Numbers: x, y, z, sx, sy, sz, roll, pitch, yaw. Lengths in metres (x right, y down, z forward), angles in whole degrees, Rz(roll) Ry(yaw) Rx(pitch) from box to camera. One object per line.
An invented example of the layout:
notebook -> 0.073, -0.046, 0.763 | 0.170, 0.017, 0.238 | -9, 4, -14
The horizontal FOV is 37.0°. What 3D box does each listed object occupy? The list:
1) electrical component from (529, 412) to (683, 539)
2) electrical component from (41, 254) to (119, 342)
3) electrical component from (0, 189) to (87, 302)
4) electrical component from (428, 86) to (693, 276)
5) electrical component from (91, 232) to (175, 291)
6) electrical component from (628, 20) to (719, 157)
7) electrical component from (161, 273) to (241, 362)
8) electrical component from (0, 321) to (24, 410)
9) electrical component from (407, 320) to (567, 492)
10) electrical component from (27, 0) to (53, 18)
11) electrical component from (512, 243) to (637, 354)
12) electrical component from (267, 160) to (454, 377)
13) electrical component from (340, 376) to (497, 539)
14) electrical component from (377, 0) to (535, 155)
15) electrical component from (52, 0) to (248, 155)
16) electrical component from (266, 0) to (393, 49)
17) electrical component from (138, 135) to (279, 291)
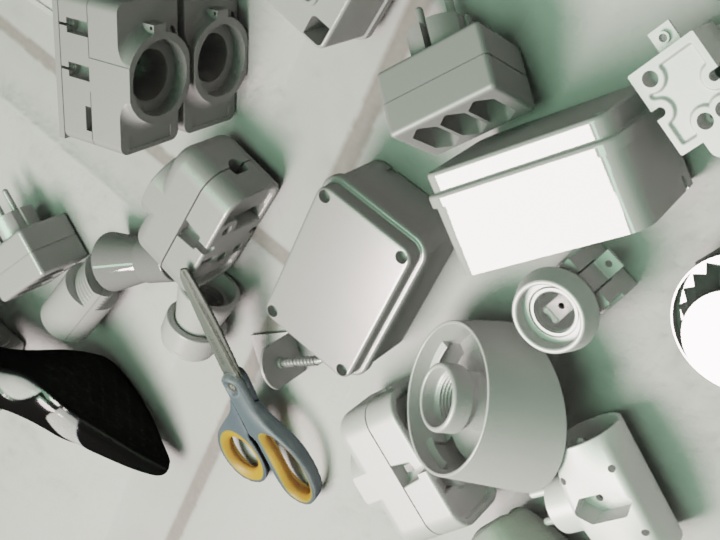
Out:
electrical component -> 0.134, 0.131, 0.625 | 0.079, 0.043, 0.077 | -26, 93, 40
electrical component -> -0.209, 0.017, 0.825 | 0.043, 0.043, 0.081 | 52, 130, 6
electrical component -> -0.265, -0.026, 0.844 | 0.066, 0.047, 0.076 | -27, 92, 40
electrical component -> 0.101, -0.047, 0.550 | 0.113, 0.078, 0.057 | -16, 102, 39
electrical component -> -0.156, -0.008, 0.778 | 0.065, 0.044, 0.044 | -3, 108, 32
electrical component -> 0.162, -0.088, 0.502 | 0.048, 0.055, 0.066 | -36, 87, 40
electrical component -> -0.114, 0.032, 0.761 | 0.045, 0.045, 0.055 | 39, 128, 16
electrical component -> -0.347, 0.077, 0.947 | 0.100, 0.048, 0.099 | 38, 127, 17
electrical component -> 0.072, 0.078, 0.626 | 0.099, 0.064, 0.099 | -30, 56, 58
electrical component -> -0.194, -0.211, 0.702 | 0.042, 0.064, 0.081 | 35, 126, 18
electrical component -> 0.113, 0.016, 0.582 | 0.048, 0.055, 0.066 | 49, 129, 9
electrical component -> 0.000, 0.000, 0.656 | 0.078, 0.057, 0.113 | 39, 127, 17
electrical component -> 0.034, 0.121, 0.686 | 0.059, 0.054, 0.095 | -31, 90, 40
electrical component -> 0.047, -0.112, 0.578 | 0.066, 0.047, 0.076 | -23, 70, 31
electrical component -> -0.122, -0.173, 0.639 | 0.060, 0.105, 0.186 | 19, 120, 28
electrical component -> -0.020, -0.197, 0.586 | 0.109, 0.056, 0.108 | 45, 129, 12
electrical component -> -0.105, -0.040, 0.717 | 0.059, 0.054, 0.095 | 45, 129, 11
